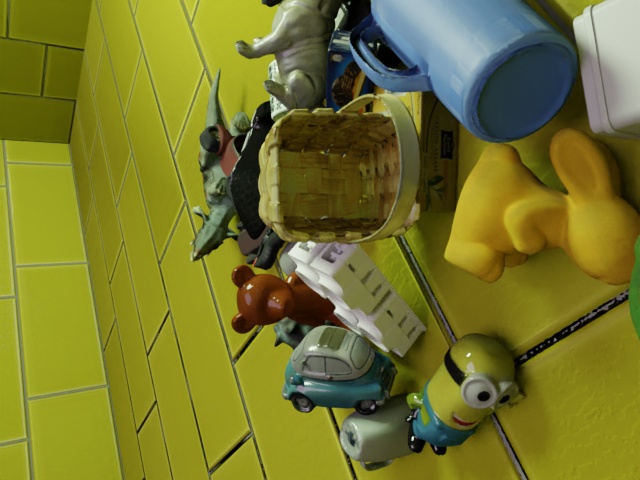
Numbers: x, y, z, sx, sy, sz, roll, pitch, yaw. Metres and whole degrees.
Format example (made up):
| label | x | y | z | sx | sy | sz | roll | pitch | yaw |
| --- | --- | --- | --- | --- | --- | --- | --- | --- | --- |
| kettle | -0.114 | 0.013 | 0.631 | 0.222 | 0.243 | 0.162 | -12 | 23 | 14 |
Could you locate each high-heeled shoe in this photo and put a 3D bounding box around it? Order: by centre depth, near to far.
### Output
| label | x | y | z | sx | sy | sz | roll | pitch | yaw |
| --- | --- | --- | --- | --- | --- | --- | --- | --- | --- |
| high-heeled shoe | -0.104 | -0.133 | 1.000 | 0.145 | 0.086 | 0.248 | -53 | -29 | -75 |

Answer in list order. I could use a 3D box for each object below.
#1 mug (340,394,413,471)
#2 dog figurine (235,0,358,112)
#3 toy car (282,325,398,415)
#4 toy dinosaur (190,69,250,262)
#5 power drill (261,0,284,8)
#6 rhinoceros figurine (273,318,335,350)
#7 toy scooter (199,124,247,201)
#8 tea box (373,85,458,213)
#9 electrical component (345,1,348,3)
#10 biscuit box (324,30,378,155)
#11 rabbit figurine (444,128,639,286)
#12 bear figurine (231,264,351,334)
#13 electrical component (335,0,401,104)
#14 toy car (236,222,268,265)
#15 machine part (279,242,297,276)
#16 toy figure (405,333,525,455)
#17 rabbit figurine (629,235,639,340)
| label | x | y | z | sx | sy | sz | roll | pitch | yaw |
| --- | --- | --- | --- | --- | --- | --- | --- | --- | --- |
| mug | 0.079 | 0.274 | 0.749 | 0.081 | 0.107 | 0.109 | 44 | 125 | 48 |
| dog figurine | 0.002 | -0.286 | 0.761 | 0.190 | 0.172 | 0.121 | -33 | 22 | 26 |
| toy car | 0.019 | 0.172 | 0.743 | 0.162 | 0.109 | 0.102 | 0 | 123 | 26 |
| toy dinosaur | -0.220 | -0.148 | 1.181 | 0.192 | 0.131 | 0.404 | -24 | 65 | 54 |
| power drill | -0.029 | -0.513 | 0.855 | 0.232 | 0.086 | 0.207 | -27 | 58 | 35 |
| rhinoceros figurine | -0.025 | 0.165 | 0.898 | 0.190 | 0.112 | 0.073 | 62 | 142 | 21 |
| toy scooter | -0.143 | -0.157 | 1.065 | 0.184 | 0.135 | 0.075 | 58 | 136 | 9 |
| tea box | 0.121 | -0.120 | 0.697 | 0.098 | 0.068 | 0.169 | 10 | 101 | 57 |
| electrical component | 0.036 | -0.382 | 0.833 | 0.119 | 0.048 | 0.075 | -58 | 47 | 43 |
| biscuit box | 0.040 | -0.183 | 0.755 | 0.202 | 0.063 | 0.059 | 91 | -173 | -46 |
| rabbit figurine | 0.232 | -0.023 | 0.523 | 0.173 | 0.122 | 0.162 | 26 | 105 | 38 |
| bear figurine | -0.029 | 0.088 | 0.813 | 0.132 | 0.196 | 0.120 | 13 | 101 | 50 |
| electrical component | 0.063 | -0.286 | 0.788 | 0.115 | 0.058 | 0.134 | -51 | 51 | 43 |
| toy car | -0.093 | -0.020 | 1.038 | 0.202 | 0.053 | 0.089 | -30 | 71 | 43 |
| machine part | -0.002 | -0.003 | 0.884 | 0.243 | 0.079 | 0.079 | -53 | 50 | 43 |
| toy figure | 0.162 | 0.187 | 0.644 | 0.089 | 0.082 | 0.180 | 59 | 140 | 33 |
| rabbit figurine | 0.311 | 0.053 | 0.365 | 0.159 | 0.170 | 0.121 | -63 | -10 | -68 |
